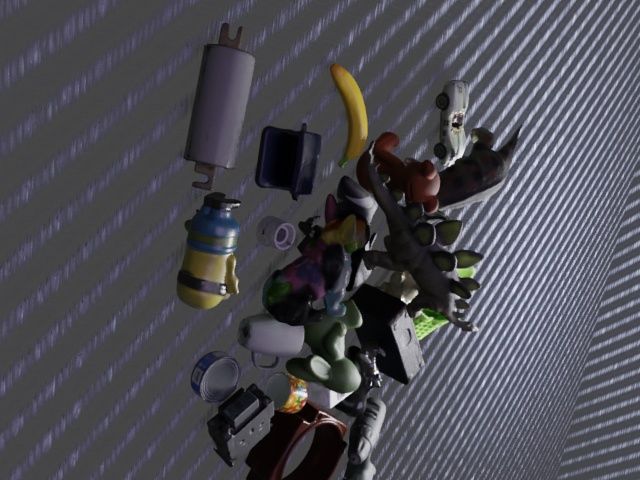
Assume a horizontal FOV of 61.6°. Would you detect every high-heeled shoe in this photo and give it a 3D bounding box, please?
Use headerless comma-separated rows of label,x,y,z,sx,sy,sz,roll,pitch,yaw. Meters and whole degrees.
high-heeled shoe,0.055,-0.006,1.061,0.145,0.086,0.248,-58,144,-20

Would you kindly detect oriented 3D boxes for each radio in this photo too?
radio,0.150,0.215,1.207,0.073,0.131,0.229,-43,130,-26

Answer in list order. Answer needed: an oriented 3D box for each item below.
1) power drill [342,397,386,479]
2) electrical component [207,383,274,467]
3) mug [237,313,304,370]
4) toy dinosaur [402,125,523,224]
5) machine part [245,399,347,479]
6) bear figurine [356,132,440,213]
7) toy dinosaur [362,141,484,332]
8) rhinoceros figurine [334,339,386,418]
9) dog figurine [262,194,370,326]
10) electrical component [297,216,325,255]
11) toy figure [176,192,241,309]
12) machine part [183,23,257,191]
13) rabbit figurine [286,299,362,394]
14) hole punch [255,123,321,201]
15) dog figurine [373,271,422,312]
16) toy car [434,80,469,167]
power drill,0.094,0.491,1.243,0.232,0.086,0.207,-52,145,-62
electrical component,-0.141,0.328,0.969,0.115,0.058,0.134,-39,147,-33
mug,-0.098,0.182,0.981,0.107,0.081,0.109,14,100,-37
toy dinosaur,0.324,-0.131,1.185,0.405,0.192,0.131,-29,142,-1
machine part,-0.042,0.443,1.119,0.201,0.087,0.201,-58,135,-14
bear figurine,0.170,-0.134,1.060,0.132,0.196,0.120,-36,124,-34
toy dinosaur,0.188,0.019,1.019,0.471,0.199,0.105,49,53,-20
rhinoceros figurine,0.082,0.303,1.183,0.073,0.112,0.190,-5,115,-44
dog figurine,-0.003,0.032,0.957,0.191,0.109,0.219,-8,126,-32
electrical component,-0.003,-0.003,1.039,0.102,0.045,0.078,17,119,-45
toy figure,-0.175,0.019,0.837,0.089,0.082,0.180,0,108,-35
machine part,-0.148,-0.193,0.792,0.079,0.079,0.243,6,98,-47
rabbit figurine,0.021,0.217,1.036,0.159,0.121,0.170,-13,78,-40
hole punch,-0.037,-0.134,0.925,0.115,0.092,0.142,-3,102,-50
dog figurine,0.208,0.078,1.263,0.121,0.172,0.190,38,43,-9
toy car,0.311,-0.271,1.264,0.073,0.056,0.201,-21,118,-41
